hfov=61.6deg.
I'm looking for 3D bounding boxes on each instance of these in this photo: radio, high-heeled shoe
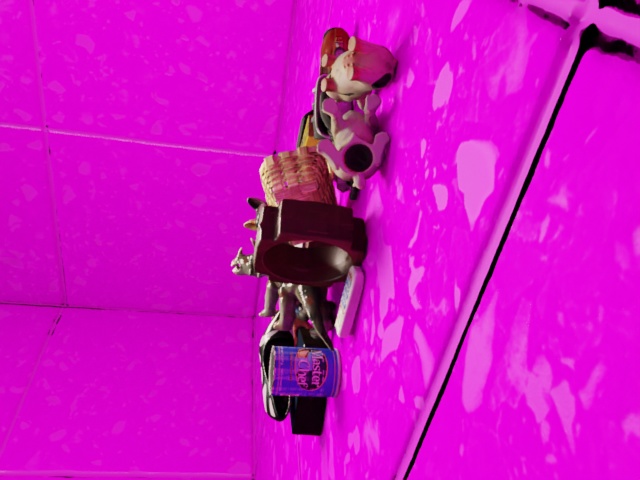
[{"bbox_3d":[-0.025,0.330,1.275,0.131,0.073,0.229,-119,37,-75],"label":"radio"},{"bbox_3d":[-0.096,0.293,1.268,0.145,0.086,0.248,-166,80,-77],"label":"high-heeled shoe"}]

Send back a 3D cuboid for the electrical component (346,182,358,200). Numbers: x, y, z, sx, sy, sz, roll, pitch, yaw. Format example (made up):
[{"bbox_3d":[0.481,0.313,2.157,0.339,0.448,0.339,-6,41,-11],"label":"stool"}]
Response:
[{"bbox_3d":[0.070,-0.129,1.090,0.063,0.021,0.094,-125,40,-75],"label":"electrical component"}]

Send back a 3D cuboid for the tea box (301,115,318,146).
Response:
[{"bbox_3d":[0.004,-0.217,1.301,0.169,0.098,0.068,109,164,-61],"label":"tea box"}]

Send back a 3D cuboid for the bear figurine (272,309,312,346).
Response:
[{"bbox_3d":[-0.091,0.278,1.530,0.196,0.132,0.120,132,145,-64],"label":"bear figurine"}]

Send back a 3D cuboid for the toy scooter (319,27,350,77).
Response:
[{"bbox_3d":[0.035,-0.400,1.278,0.183,0.075,0.135,102,169,-52],"label":"toy scooter"}]

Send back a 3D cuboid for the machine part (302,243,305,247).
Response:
[{"bbox_3d":[-0.003,-0.004,1.291,0.079,0.079,0.243,-119,33,-73],"label":"machine part"}]

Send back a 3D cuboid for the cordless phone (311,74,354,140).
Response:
[{"bbox_3d":[0.018,-0.291,1.125,0.184,0.089,0.146,47,-135,-77],"label":"cordless phone"}]

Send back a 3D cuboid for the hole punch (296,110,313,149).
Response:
[{"bbox_3d":[0.007,-0.282,1.400,0.116,0.092,0.142,-52,-20,-44],"label":"hole punch"}]

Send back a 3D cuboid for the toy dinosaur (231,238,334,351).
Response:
[{"bbox_3d":[-0.055,0.096,1.193,0.405,0.131,0.192,15,104,55],"label":"toy dinosaur"}]

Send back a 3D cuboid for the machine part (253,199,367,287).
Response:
[{"bbox_3d":[-0.023,0.009,1.031,0.201,0.201,0.087,109,165,-57],"label":"machine part"}]

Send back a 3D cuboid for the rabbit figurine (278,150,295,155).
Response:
[{"bbox_3d":[-0.060,-0.185,1.621,0.159,0.121,0.170,-144,44,-83],"label":"rabbit figurine"}]

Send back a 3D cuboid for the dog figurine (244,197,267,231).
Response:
[{"bbox_3d":[-0.083,-0.066,1.375,0.192,0.219,0.108,-104,25,-60],"label":"dog figurine"}]

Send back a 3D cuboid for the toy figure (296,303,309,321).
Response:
[{"bbox_3d":[-0.043,0.121,1.429,0.082,0.089,0.180,-135,52,-67],"label":"toy figure"}]

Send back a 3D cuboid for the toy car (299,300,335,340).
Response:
[{"bbox_3d":[-0.005,0.169,1.287,0.202,0.053,0.089,-140,60,-73],"label":"toy car"}]

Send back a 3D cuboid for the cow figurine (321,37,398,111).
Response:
[{"bbox_3d":[0.068,-0.290,0.957,0.195,0.127,0.085,-179,93,-66],"label":"cow figurine"}]

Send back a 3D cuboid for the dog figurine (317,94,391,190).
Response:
[{"bbox_3d":[0.063,-0.163,0.986,0.190,0.121,0.172,63,-146,-82],"label":"dog figurine"}]
